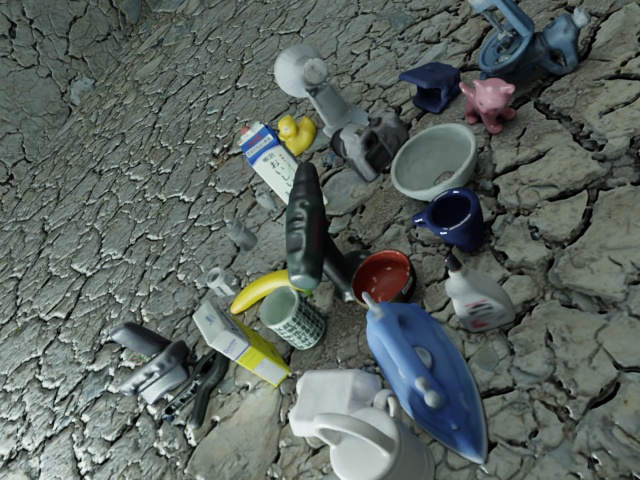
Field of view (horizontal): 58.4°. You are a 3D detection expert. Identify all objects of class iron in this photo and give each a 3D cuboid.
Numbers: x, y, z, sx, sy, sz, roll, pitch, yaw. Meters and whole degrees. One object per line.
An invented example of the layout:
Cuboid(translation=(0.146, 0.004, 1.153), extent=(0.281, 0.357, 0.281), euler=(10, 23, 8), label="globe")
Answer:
Cuboid(translation=(0.137, 0.178, 0.793), extent=(0.118, 0.142, 0.257), euler=(-39, 39, 6), label="iron")

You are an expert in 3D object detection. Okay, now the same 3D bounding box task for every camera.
Cuboid(translation=(0.089, -0.217, 1.219), extent=(0.143, 0.101, 0.136), euler=(-51, 40, -9), label="camera")

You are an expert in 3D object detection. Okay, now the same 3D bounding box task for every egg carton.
Cuboid(translation=(0.025, 0.253, 0.878), extent=(0.150, 0.070, 0.107), euler=(-11, 49, 33), label="egg carton")

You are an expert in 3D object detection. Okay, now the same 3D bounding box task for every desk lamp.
Cuboid(translation=(0.005, -0.342, 1.313), extent=(0.118, 0.214, 0.202), euler=(-44, 39, 0), label="desk lamp")

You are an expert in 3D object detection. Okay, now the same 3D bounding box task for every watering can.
Cuboid(translation=(0.063, 0.274, 0.728), extent=(0.100, 0.195, 0.173), euler=(-23, 43, 23), label="watering can")

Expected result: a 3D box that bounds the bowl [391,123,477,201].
Cuboid(translation=(0.219, -0.131, 1.053), extent=(0.167, 0.075, 0.167), euler=(-23, 43, 24), label="bowl")

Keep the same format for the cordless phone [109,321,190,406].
Cuboid(translation=(-0.361, 0.232, 1.131), extent=(0.147, 0.186, 0.094), euler=(-40, 39, 4), label="cordless phone")

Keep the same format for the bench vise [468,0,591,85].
Cuboid(translation=(0.367, -0.391, 1.046), extent=(0.207, 0.220, 0.121), euler=(-28, 42, 18), label="bench vise")

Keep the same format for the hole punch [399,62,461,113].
Cuboid(translation=(0.236, -0.340, 1.213), extent=(0.101, 0.091, 0.108), euler=(-46, 39, -3), label="hole punch")

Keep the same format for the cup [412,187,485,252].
Cuboid(translation=(0.219, -0.022, 0.940), extent=(0.117, 0.095, 0.092), euler=(-11, 49, 33), label="cup")

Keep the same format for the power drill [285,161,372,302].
Cuboid(translation=(0.009, 0.004, 1.004), extent=(0.075, 0.209, 0.229), euler=(-17, 46, 28), label="power drill")

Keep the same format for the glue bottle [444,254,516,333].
Cuboid(translation=(0.211, 0.070, 0.801), extent=(0.078, 0.174, 0.037), euler=(-25, 43, 21), label="glue bottle")

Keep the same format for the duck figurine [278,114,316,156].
Cuboid(translation=(-0.064, -0.271, 1.409), extent=(0.077, 0.086, 0.105), euler=(20, 69, 48), label="duck figurine")

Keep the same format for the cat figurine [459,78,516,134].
Cuboid(translation=(0.308, -0.264, 1.063), extent=(0.067, 0.118, 0.127), euler=(-46, 39, -3), label="cat figurine")

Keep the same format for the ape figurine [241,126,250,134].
Cuboid(translation=(-0.170, -0.256, 1.480), extent=(0.078, 0.092, 0.076), euler=(-38, 40, 7), label="ape figurine")
